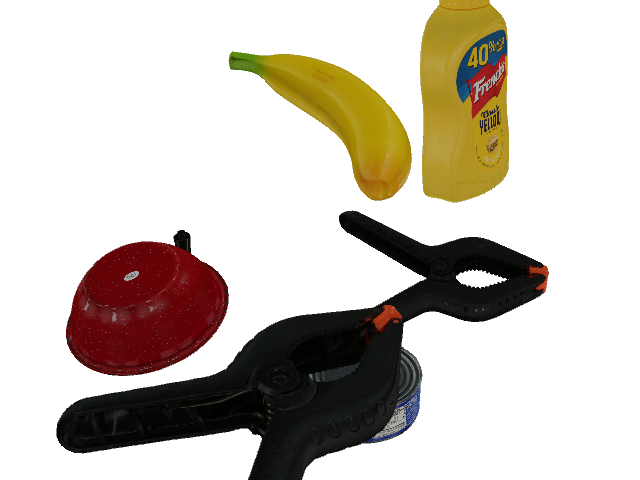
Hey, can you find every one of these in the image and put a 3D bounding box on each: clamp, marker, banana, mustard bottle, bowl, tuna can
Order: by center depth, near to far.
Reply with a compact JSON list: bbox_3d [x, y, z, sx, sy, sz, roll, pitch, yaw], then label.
[{"bbox_3d":[-0.016,0.082,0.475,0.171,0.039,0.120,-24,49,-30],"label":"clamp"},{"bbox_3d":[0.012,-0.075,0.667,0.069,0.037,0.198,-16,35,-24],"label":"banana"},{"bbox_3d":[0.030,0.108,0.773,0.086,0.034,0.086,0,30,0],"label":"tuna can"},{"bbox_3d":[0.121,-0.135,0.888,0.058,0.192,0.096,17,33,38],"label":"mustard bottle"},{"bbox_3d":[-0.171,0.051,1.011,0.162,0.055,0.162,-8,40,7],"label":"bowl"},{"bbox_3d":[0.109,0.044,1.016,0.210,0.164,0.036,6,-40,9],"label":"clamp"},{"bbox_3d":[-0.151,0.042,1.206,0.020,0.121,0.020,-3,30,1],"label":"marker"}]
